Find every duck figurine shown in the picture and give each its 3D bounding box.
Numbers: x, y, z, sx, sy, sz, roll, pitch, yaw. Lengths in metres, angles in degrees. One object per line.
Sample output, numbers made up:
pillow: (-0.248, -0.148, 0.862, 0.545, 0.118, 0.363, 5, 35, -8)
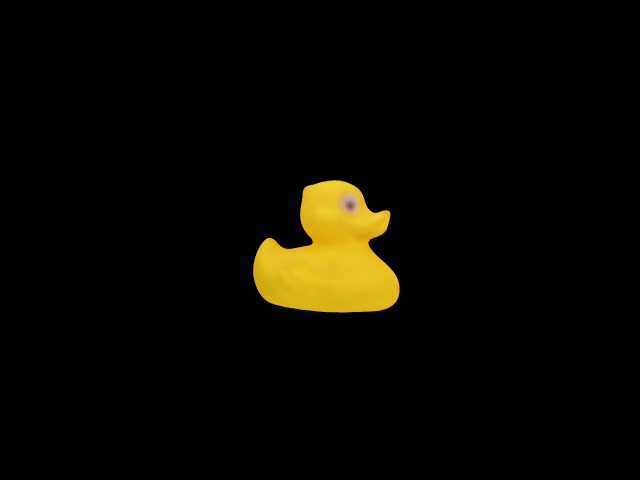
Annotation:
duck figurine: (0.004, 0.001, 0.400, 0.104, 0.086, 0.078, 2, 7, 18)
